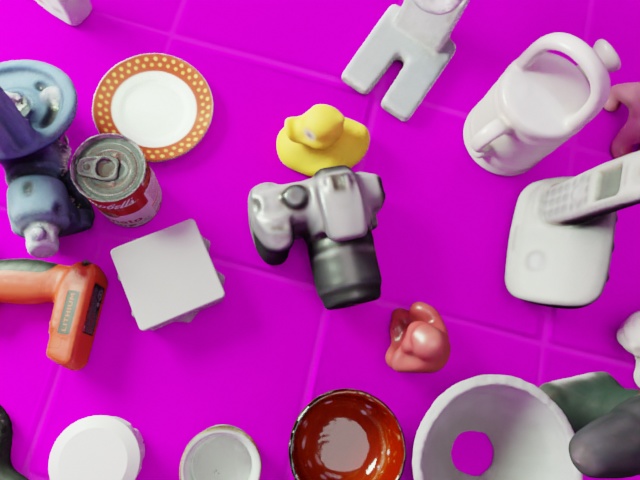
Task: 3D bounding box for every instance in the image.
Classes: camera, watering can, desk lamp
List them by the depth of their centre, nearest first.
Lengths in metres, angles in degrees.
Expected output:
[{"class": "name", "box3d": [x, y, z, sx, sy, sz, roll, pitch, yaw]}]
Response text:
[{"class": "camera", "box3d": [0.005, 0.002, 0.589, 0.143, 0.100, 0.137, -11, 79, -9]}, {"class": "watering can", "box3d": [0.236, -0.151, 0.603, 0.101, 0.194, 0.173, 34, 76, 2]}, {"class": "desk lamp", "box3d": [0.132, -0.264, 0.607, 0.118, 0.213, 0.203, 33, 76, 2]}]

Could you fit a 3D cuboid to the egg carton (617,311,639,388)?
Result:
[{"class": "egg carton", "box3d": [0.408, 0.114, 0.628, 0.150, 0.069, 0.107, -18, 80, -10]}]

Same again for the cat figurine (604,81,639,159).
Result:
[{"class": "cat figurine", "box3d": [0.395, -0.142, 0.660, 0.067, 0.117, 0.128, -4, 78, -7]}]

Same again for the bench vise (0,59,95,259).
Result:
[{"class": "bench vise", "box3d": [-0.268, -0.098, 0.518, 0.121, 0.219, 0.207, -34, 83, -12]}]

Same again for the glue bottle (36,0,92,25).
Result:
[{"class": "glue bottle", "box3d": [-0.292, -0.295, 0.584, 0.078, 0.173, 0.037, 32, 76, 2]}]

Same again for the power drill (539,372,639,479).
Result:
[{"class": "power drill", "box3d": [0.292, 0.166, 0.531, 0.230, 0.208, 0.075, -11, 78, -9]}]

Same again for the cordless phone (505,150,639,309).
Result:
[{"class": "cordless phone", "box3d": [0.269, -0.009, 0.580, 0.094, 0.185, 0.148, 13, 76, -3]}]

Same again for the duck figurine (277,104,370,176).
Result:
[{"class": "duck figurine", "box3d": [0.006, -0.116, 0.624, 0.104, 0.086, 0.077, -3, 77, -7]}]

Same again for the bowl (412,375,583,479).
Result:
[{"class": "bowl", "box3d": [0.167, 0.219, 0.573, 0.167, 0.074, 0.167, 2, 77, -6]}]

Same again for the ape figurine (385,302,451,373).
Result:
[{"class": "ape figurine", "box3d": [0.103, 0.103, 0.582, 0.078, 0.092, 0.076, -42, 85, -13]}]
